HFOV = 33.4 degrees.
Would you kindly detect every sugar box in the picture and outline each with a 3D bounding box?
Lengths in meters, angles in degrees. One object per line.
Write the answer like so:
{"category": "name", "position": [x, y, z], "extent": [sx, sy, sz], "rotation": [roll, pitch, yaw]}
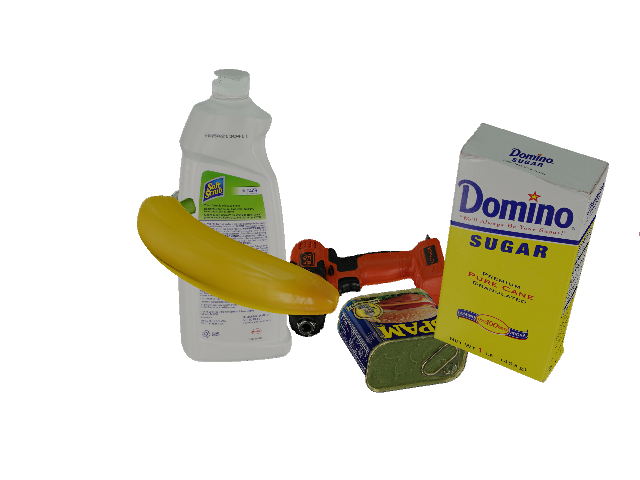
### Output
{"category": "sugar box", "position": [0.136, 0.012, 0.751], "extent": [0.093, 0.176, 0.048], "rotation": [21, 45, 22]}

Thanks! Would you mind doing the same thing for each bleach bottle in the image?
{"category": "bleach bottle", "position": [-0.071, -0.021, 0.919], "extent": [0.102, 0.251, 0.068], "rotation": [-3, 22, -15]}

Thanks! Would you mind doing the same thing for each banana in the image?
{"category": "banana", "position": [-0.069, 0.004, 0.686], "extent": [0.069, 0.037, 0.198], "rotation": [-16, 30, -30]}

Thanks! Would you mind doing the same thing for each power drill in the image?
{"category": "power drill", "position": [0.052, 0.050, 1.238], "extent": [0.187, 0.057, 0.184], "rotation": [-2, 28, 1]}

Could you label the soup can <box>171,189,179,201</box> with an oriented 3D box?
{"category": "soup can", "position": [-0.147, -0.010, 1.318], "extent": [0.068, 0.102, 0.068], "rotation": [-2, 26, 1]}

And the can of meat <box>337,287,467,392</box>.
{"category": "can of meat", "position": [0.075, 0.091, 1.008], "extent": [0.102, 0.057, 0.084], "rotation": [-6, 32, -20]}
